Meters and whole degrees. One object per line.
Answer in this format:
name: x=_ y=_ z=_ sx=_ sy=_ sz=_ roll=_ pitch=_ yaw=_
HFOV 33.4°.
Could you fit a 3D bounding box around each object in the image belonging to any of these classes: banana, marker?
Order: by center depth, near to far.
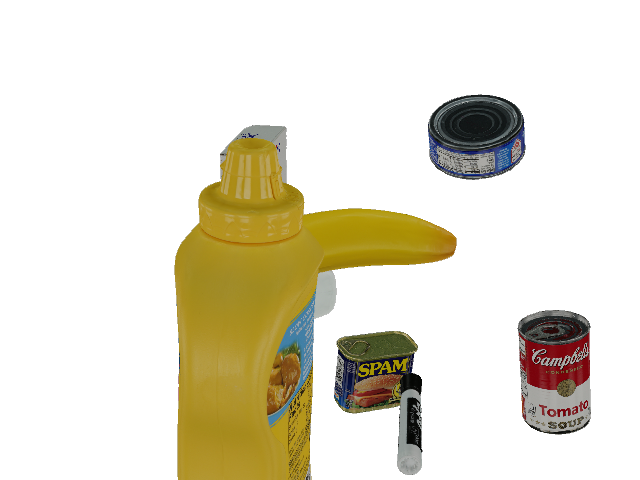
banana: x=-0.007 y=0.015 z=0.640 sx=0.197 sy=0.070 sz=0.037 roll=-24 pitch=-19 yaw=-32
marker: x=0.073 y=0.144 z=0.862 sx=0.020 sy=0.020 sz=0.121 roll=0 pitch=26 yaw=6

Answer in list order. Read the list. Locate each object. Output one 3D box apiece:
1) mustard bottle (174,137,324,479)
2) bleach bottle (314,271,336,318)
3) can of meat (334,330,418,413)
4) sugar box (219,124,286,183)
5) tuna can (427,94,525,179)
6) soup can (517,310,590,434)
mustard bottle: x=-0.029 y=0.051 z=0.441 sx=0.058 sy=0.192 sz=0.096 roll=8 pitch=24 yaw=11
bleach bottle: x=-0.061 y=0.005 z=1.240 sx=0.102 sy=0.068 sz=0.251 roll=-8 pitch=29 yaw=-14
can of meat: x=0.069 y=0.170 z=1.371 sx=0.102 sy=0.084 sz=0.057 roll=-5 pitch=26 yaw=-21
sugar box: x=-0.062 y=-0.014 z=1.020 sx=0.048 sy=0.176 sz=0.093 roll=4 pitch=23 yaw=13
tuna can: x=0.138 y=-0.094 z=0.949 sx=0.086 sy=0.034 sz=0.086 roll=-6 pitch=41 yaw=5
soup can: x=0.228 y=0.128 z=1.039 sx=0.068 sy=0.102 sz=0.068 roll=-6 pitch=21 yaw=2
